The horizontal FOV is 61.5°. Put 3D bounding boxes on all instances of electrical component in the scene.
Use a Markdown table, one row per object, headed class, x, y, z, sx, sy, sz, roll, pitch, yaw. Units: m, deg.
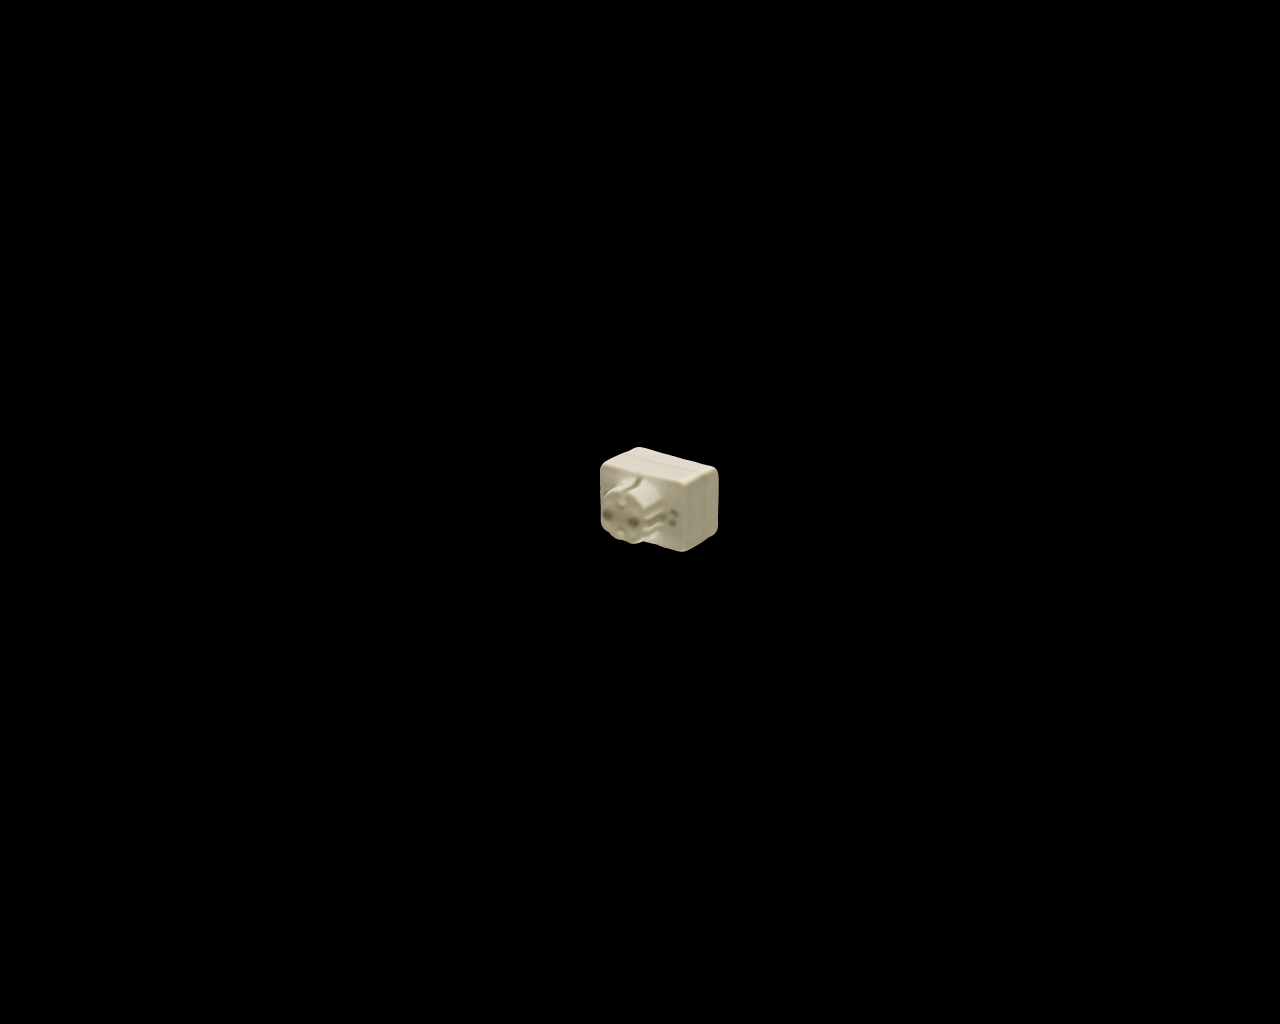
| class | x | y | z | sx | sy | sz | roll | pitch | yaw |
| --- | --- | --- | --- | --- | --- | --- | --- | --- | --- |
| electrical component | 0.001 | -0.003 | 0.650 | 0.066 | 0.047 | 0.077 | 16 | 27 | 34 |
